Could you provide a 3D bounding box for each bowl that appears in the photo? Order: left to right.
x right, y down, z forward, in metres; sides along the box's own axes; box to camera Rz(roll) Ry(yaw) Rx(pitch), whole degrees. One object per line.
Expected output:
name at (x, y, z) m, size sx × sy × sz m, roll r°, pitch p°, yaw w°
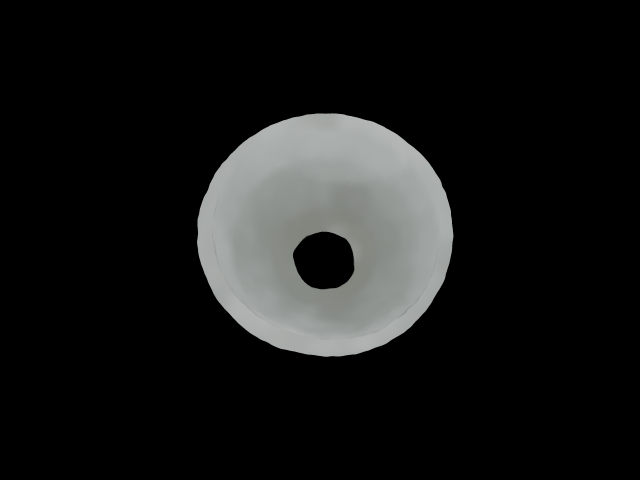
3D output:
bowl at (0.004, 0.001, 0.400) m, size 0.167 × 0.075 × 0.167 m, roll 0°, pitch 70°, yaw 0°
